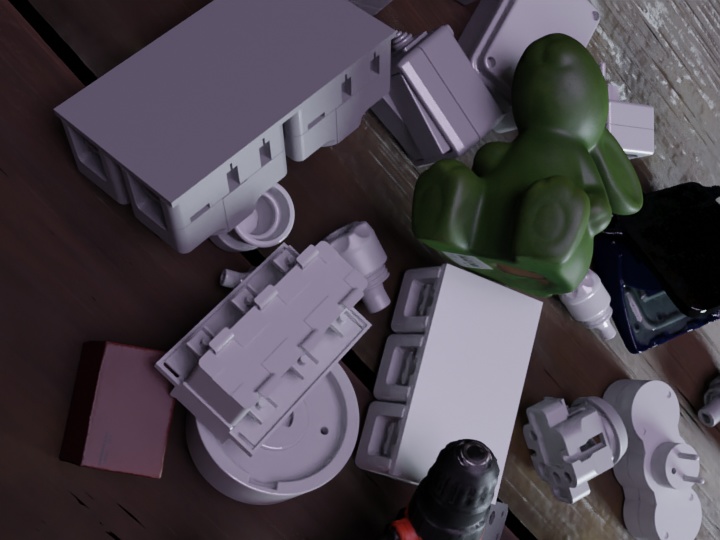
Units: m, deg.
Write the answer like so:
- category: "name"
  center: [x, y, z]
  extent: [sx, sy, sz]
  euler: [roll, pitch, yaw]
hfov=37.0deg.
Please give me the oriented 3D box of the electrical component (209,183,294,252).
- category: "electrical component"
  center: [-0.075, -0.035, 0.709]
  extent: [0.045, 0.055, 0.045]
  euler: [2, 86, -29]

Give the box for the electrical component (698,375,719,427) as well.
- category: "electrical component"
  center: [0.317, 0.112, 0.924]
  extent: [0.062, 0.043, 0.043]
  euler: [-30, 101, -25]

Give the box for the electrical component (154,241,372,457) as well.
- category: "electrical component"
  center: [-0.053, 0.041, 0.657]
  extent: [0.079, 0.063, 0.121]
  euler: [43, 57, 1]

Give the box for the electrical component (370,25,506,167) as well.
- category: "electrical component"
  center: [0.046, -0.127, 0.777]
  extent: [0.061, 0.062, 0.096]
  euler: [-43, 107, -24]

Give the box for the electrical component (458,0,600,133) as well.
- category: "electrical component"
  center: [0.124, -0.171, 0.826]
  extent: [0.078, 0.057, 0.113]
  euler: [37, 71, -22]

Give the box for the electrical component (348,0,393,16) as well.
- category: "electrical component"
  center: [-0.021, -0.222, 0.751]
  extent: [0.096, 0.061, 0.061]
  euler: [11, 81, -20]

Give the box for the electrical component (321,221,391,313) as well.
- category: "electrical component"
  center: [0.000, 0.000, 0.755]
  extent: [0.043, 0.043, 0.062]
  euler: [-35, 105, -26]

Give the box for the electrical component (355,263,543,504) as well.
- category: "electrical component"
  center: [0.063, 0.081, 0.774]
  extent: [0.089, 0.062, 0.150]
  euler: [21, 77, -26]

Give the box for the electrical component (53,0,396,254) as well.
- category: "electrical component"
  center: [-0.079, -0.105, 0.677]
  extent: [0.105, 0.060, 0.186]
  euler: [37, 63, 23]

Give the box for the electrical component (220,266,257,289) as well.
- category: "electrical component"
  center: [-0.064, 0.013, 0.724]
  extent: [0.061, 0.035, 0.035]
  euler: [17, 79, -25]

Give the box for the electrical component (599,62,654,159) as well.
- category: "electrical component"
  center: [0.183, -0.123, 0.841]
  extent: [0.047, 0.083, 0.075]
  euler: [2, 86, -29]

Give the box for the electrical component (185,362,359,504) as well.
- category: "electrical component"
  center: [-0.061, 0.100, 0.700]
  extent: [0.108, 0.060, 0.108]
  euler: [10, 62, -19]

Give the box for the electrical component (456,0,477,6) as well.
- category: "electrical component"
  center: [0.081, -0.240, 0.795]
  extent: [0.066, 0.077, 0.047]
  euler: [24, 76, -26]

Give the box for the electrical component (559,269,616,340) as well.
- category: "electrical component"
  center: [0.185, 0.030, 0.861]
  extent: [0.035, 0.035, 0.061]
  euler: [-44, 110, -24]

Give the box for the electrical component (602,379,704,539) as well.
- category: "electrical component"
  center: [0.246, 0.156, 0.864]
  extent: [0.052, 0.074, 0.138]
  euler: [-15, 94, -29]

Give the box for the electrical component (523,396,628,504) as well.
- category: "electrical component"
  center: [0.168, 0.132, 0.833]
  extent: [0.057, 0.058, 0.078]
  euler: [-22, 97, -25]
